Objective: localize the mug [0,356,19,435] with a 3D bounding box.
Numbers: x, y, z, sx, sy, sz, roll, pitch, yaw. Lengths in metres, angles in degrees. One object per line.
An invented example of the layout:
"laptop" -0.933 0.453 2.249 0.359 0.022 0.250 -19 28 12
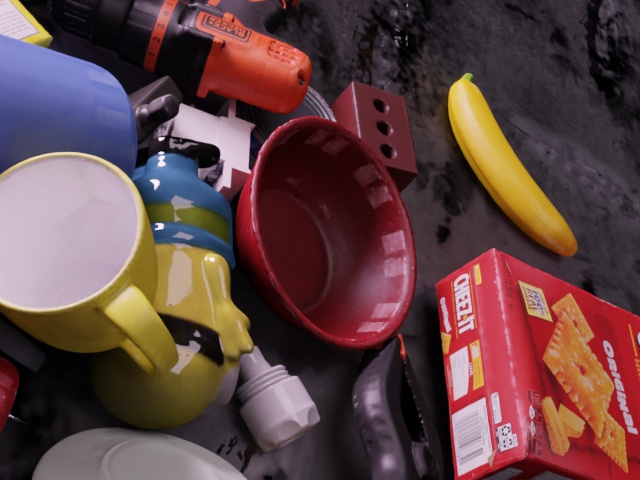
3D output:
"mug" -0.202 0.075 0.523 0.081 0.093 0.117 32 11 -22

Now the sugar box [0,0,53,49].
"sugar box" -0.263 -0.164 0.667 0.176 0.048 0.093 46 43 4

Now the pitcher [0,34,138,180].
"pitcher" -0.215 -0.071 0.548 0.242 0.149 0.145 6 38 -51

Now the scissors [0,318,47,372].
"scissors" -0.185 0.023 0.514 0.096 0.202 0.016 31 75 13

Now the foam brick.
"foam brick" 0.036 -0.073 0.828 0.052 0.051 0.078 14 53 -30

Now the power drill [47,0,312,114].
"power drill" -0.086 -0.176 0.780 0.184 0.057 0.187 21 41 -7

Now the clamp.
"clamp" 0.051 0.146 0.662 0.164 0.036 0.210 43 29 -50

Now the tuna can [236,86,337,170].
"tuna can" -0.029 -0.081 0.797 0.086 0.034 0.086 20 50 -26

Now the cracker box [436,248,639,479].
"cracker box" 0.190 0.119 0.786 0.213 0.072 0.164 23 49 -31

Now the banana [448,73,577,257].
"banana" 0.160 -0.070 0.932 0.069 0.037 0.198 -11 67 -41

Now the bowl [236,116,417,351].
"bowl" -0.005 0.001 0.725 0.161 0.055 0.162 21 59 -42
